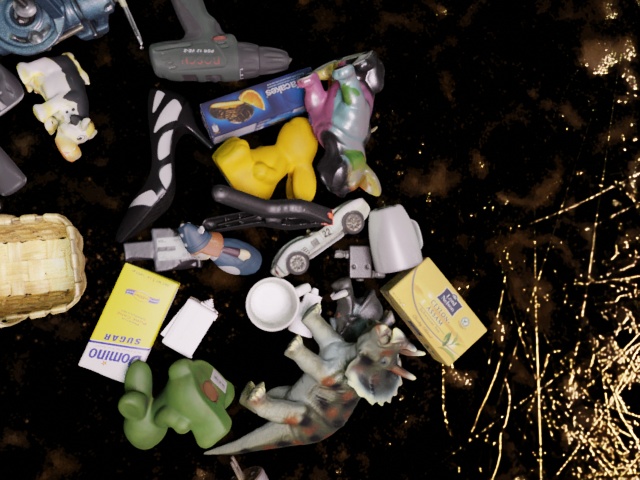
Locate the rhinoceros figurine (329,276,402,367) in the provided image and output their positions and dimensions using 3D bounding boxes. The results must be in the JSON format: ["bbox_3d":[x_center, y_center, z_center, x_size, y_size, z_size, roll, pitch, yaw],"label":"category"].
[{"bbox_3d":[0.073,0.153,0.925,0.112,0.073,0.190,-17,92,0],"label":"rhinoceros figurine"}]

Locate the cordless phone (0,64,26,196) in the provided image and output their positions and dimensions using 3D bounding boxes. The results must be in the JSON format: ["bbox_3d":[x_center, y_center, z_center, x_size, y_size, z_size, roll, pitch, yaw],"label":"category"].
[{"bbox_3d":[-0.508,-0.174,0.840,0.146,0.089,0.184,-39,105,-10],"label":"cordless phone"}]

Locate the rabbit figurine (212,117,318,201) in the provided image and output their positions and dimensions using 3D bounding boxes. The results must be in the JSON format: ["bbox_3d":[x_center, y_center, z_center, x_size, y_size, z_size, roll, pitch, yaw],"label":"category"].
[{"bbox_3d":[-0.070,-0.126,0.884,0.173,0.122,0.162,-40,99,-10],"label":"rabbit figurine"}]

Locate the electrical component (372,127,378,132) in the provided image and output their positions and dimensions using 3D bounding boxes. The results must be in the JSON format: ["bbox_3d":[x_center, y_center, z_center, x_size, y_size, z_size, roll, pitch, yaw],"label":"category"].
[{"bbox_3d":[0.055,-0.219,0.951,0.078,0.045,0.102,-16,87,17],"label":"electrical component"}]

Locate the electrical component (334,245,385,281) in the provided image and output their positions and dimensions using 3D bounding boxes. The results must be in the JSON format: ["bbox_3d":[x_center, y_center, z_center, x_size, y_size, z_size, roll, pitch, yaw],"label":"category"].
[{"bbox_3d":[0.070,0.041,0.950,0.094,0.021,0.063,2,88,-11],"label":"electrical component"}]

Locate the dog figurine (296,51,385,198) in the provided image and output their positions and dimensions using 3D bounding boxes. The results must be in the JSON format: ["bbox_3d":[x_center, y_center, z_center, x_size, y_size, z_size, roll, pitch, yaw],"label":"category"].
[{"bbox_3d":[0.050,-0.178,0.876,0.191,0.109,0.219,-44,127,-48],"label":"dog figurine"}]

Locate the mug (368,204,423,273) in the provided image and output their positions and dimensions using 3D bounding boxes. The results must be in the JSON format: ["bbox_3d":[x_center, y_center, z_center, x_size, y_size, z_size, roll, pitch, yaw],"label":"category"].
[{"bbox_3d":[0.132,-0.008,0.914,0.109,0.081,0.107,-20,99,-32],"label":"mug"}]

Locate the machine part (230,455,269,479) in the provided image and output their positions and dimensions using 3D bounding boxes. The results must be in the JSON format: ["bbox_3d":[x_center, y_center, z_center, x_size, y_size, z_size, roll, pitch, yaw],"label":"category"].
[{"bbox_3d":[-0.089,0.462,0.874,0.079,0.079,0.243,-26,92,-10],"label":"machine part"}]

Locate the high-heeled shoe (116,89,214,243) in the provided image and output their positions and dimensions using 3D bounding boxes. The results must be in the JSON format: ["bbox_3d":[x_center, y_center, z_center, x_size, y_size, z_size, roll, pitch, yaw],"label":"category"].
[{"bbox_3d":[-0.285,-0.127,0.870,0.145,0.086,0.249,39,79,0],"label":"high-heeled shoe"}]

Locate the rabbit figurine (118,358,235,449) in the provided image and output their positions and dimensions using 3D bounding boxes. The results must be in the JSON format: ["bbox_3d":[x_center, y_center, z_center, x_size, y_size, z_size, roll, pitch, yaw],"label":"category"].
[{"bbox_3d":[-0.241,0.265,0.830,0.170,0.121,0.159,-33,121,11],"label":"rabbit figurine"}]

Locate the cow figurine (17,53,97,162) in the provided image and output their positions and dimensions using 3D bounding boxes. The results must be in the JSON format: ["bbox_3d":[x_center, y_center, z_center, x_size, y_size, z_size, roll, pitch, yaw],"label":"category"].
[{"bbox_3d":[-0.402,-0.211,0.856,0.098,0.068,0.167,-27,91,-18],"label":"cow figurine"}]

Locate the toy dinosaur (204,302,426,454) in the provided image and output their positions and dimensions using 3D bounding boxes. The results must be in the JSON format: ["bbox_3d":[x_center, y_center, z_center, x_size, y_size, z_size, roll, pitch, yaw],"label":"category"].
[{"bbox_3d":[-0.004,0.248,0.855,0.192,0.131,0.404,37,110,-2],"label":"toy dinosaur"}]

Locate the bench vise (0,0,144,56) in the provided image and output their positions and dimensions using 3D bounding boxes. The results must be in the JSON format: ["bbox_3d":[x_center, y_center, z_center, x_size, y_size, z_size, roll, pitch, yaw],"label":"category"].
[{"bbox_3d":[-0.396,-0.340,0.776,0.224,0.241,0.128,-13,95,-6],"label":"bench vise"}]

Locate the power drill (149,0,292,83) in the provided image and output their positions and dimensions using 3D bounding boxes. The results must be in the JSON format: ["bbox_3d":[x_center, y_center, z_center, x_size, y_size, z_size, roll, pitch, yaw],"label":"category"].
[{"bbox_3d":[-0.178,-0.366,0.903,0.232,0.086,0.207,-13,97,-8],"label":"power drill"}]

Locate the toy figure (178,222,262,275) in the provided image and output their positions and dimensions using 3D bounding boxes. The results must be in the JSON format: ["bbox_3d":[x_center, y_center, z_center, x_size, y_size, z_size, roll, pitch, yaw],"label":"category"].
[{"bbox_3d":[-0.161,0.015,0.859,0.154,0.064,0.058,24,43,-43],"label":"toy figure"}]

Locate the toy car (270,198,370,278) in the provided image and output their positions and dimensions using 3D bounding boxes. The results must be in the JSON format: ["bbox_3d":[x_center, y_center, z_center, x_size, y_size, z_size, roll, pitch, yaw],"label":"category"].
[{"bbox_3d":[-0.002,-0.003,0.913,0.202,0.073,0.056,-35,98,-10],"label":"toy car"}]

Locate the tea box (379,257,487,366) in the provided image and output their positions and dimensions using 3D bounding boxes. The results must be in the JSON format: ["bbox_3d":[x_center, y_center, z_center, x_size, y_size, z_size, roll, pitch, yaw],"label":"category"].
[{"bbox_3d":[0.197,0.123,0.946,0.098,0.068,0.169,-41,94,-9],"label":"tea box"}]

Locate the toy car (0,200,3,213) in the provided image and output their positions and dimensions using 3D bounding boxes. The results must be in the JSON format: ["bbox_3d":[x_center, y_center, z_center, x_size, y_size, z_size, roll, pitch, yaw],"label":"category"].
[{"bbox_3d":[-0.569,-0.096,0.811,0.053,0.089,0.202,-45,97,-9],"label":"toy car"}]

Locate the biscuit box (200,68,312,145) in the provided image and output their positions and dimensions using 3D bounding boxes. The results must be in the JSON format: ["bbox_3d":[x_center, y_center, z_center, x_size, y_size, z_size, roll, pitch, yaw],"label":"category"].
[{"bbox_3d":[-0.099,-0.227,0.913,0.203,0.059,0.062,-22,91,-10],"label":"biscuit box"}]

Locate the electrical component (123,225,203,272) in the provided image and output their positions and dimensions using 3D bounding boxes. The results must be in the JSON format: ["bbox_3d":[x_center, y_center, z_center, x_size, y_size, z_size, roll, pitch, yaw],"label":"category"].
[{"bbox_3d":[-0.255,0.017,0.880,0.119,0.048,0.074,-8,89,-10],"label":"electrical component"}]
